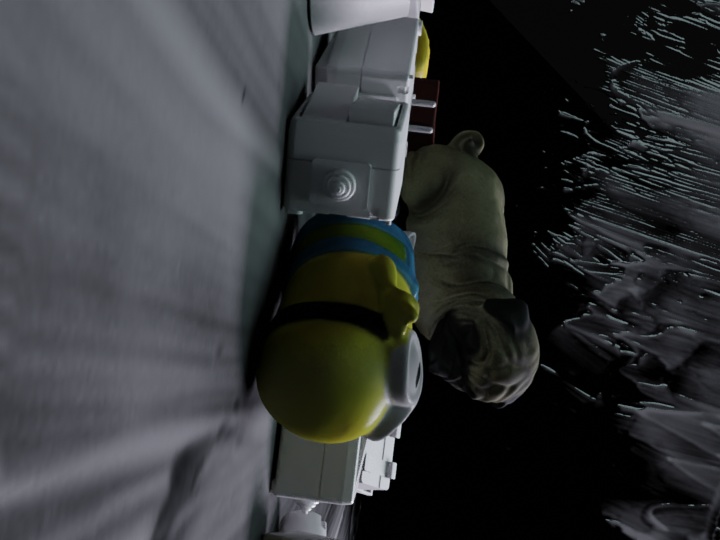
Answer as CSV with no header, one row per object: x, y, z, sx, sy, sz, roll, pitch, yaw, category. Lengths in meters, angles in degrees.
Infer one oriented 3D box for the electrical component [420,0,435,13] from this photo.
0.045,-0.301,1.019,0.108,0.060,0.108,7,90,-87,electrical component

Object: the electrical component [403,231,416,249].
-0.001,0.016,0.737,0.099,0.064,0.099,15,90,-71,electrical component

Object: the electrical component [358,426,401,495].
0.002,0.154,1.061,0.079,0.063,0.121,27,64,-43,electrical component

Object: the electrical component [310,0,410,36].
-0.002,-0.190,0.628,0.099,0.064,0.099,174,-90,-88,electrical component

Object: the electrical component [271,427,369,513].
-0.022,0.115,0.714,0.062,0.061,0.096,8,89,-87,electrical component

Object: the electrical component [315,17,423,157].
0.004,-0.117,0.691,0.096,0.061,0.061,-79,174,-51,electrical component

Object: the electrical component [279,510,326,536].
-0.041,0.196,0.748,0.046,0.040,0.040,-89,-178,-55,electrical component

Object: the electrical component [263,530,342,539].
-0.036,0.189,0.654,0.077,0.066,0.047,17,79,-57,electrical component

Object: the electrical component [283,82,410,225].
-0.006,-0.067,0.606,0.096,0.062,0.061,-74,171,-70,electrical component

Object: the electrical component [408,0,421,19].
0.023,-0.249,0.799,0.109,0.056,0.108,-26,122,-86,electrical component

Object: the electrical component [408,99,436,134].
0.016,-0.114,0.775,0.047,0.076,0.083,-23,120,-86,electrical component
